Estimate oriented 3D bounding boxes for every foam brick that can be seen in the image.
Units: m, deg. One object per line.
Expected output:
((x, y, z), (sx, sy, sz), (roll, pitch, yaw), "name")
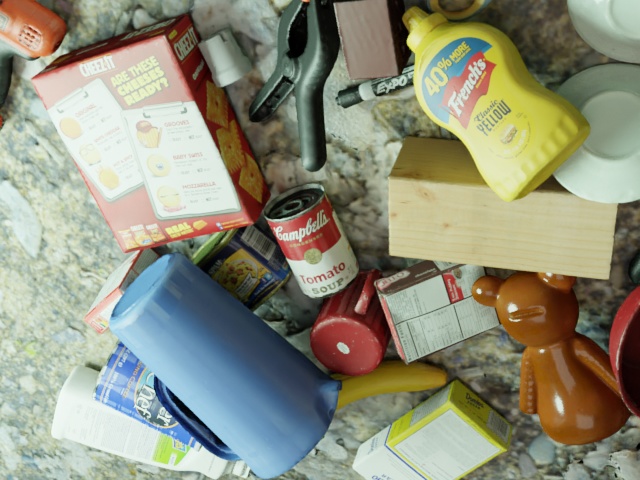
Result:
((0.049, -0.191, 0.969), (0.051, 0.053, 0.078), (-1, 122, 19), "foam brick")

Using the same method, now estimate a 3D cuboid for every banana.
((0.050, 0.172, 1.224), (0.198, 0.037, 0.069), (-29, 128, 33), "banana")

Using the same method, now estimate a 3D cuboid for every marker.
((0.069, -0.149, 1.011), (0.121, 0.020, 0.020), (-16, 116, 27), "marker")

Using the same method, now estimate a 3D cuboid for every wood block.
((0.174, -0.032, 1.010), (0.206, 0.090, 0.090), (6, 124, 14), "wood block")

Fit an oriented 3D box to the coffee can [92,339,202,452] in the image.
((-0.182, 0.173, 1.258), (0.140, 0.102, 0.103), (26, 127, 0), "coffee can")

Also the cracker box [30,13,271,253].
((-0.168, -0.104, 1.089), (0.164, 0.072, 0.213), (-12, 117, 24), "cracker box")

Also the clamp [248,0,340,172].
((-0.024, -0.162, 1.008), (0.120, 0.039, 0.171), (29, 118, 42), "clamp")

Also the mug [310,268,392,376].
((0.041, 0.083, 1.136), (0.093, 0.081, 0.117), (24, 127, 2), "mug")

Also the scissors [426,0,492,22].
((0.176, -0.224, 0.928), (0.202, 0.016, 0.096), (14, 128, 9), "scissors")

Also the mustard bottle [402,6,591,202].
((0.139, -0.132, 0.933), (0.192, 0.058, 0.096), (51, 120, 15), "mustard bottle")

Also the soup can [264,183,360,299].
((-0.007, 0.001, 1.107), (0.069, 0.068, 0.102), (-12, 119, 25), "soup can")

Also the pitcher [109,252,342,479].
((-0.109, 0.134, 1.131), (0.242, 0.149, 0.145), (44, 169, -16), "pitcher")

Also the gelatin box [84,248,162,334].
((-0.220, 0.054, 1.200), (0.030, 0.089, 0.073), (41, 125, -15), "gelatin box")

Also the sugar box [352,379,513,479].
((0.128, 0.240, 1.236), (0.093, 0.048, 0.177), (41, 129, -11), "sugar box")

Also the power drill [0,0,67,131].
((-0.370, -0.201, 1.099), (0.184, 0.057, 0.188), (33, 127, -4), "power drill")

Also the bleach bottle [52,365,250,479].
((-0.205, 0.245, 1.341), (0.251, 0.068, 0.103), (21, 127, 1), "bleach bottle")

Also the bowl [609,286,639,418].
((0.329, 0.090, 1.007), (0.161, 0.055, 0.162), (-8, 110, -22), "bowl")

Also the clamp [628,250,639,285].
((0.353, -0.038, 0.980), (0.165, 0.036, 0.210), (-9, 123, 23), "clamp")

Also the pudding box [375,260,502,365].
((0.122, 0.066, 1.097), (0.113, 0.039, 0.090), (-21, 118, -3), "pudding box")

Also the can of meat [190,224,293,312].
((-0.086, 0.029, 1.159), (0.084, 0.057, 0.102), (40, 126, -13), "can of meat")
